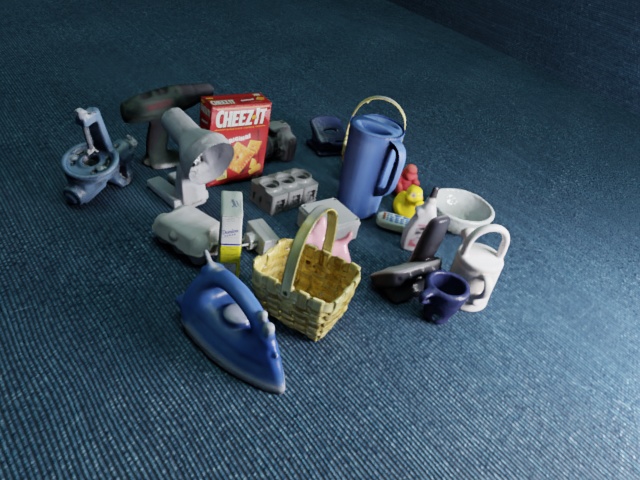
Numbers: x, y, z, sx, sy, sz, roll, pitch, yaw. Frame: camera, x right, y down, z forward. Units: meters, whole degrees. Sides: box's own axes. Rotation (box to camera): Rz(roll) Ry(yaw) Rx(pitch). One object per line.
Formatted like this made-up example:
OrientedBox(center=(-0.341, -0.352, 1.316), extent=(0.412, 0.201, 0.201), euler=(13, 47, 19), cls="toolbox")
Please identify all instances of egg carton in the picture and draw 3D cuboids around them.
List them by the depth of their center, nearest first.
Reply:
OrientedBox(center=(-0.272, -0.014, 1.196), extent=(0.150, 0.069, 0.107), euler=(29, 37, 22), cls="egg carton")

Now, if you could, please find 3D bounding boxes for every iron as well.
OrientedBox(center=(-0.135, 0.131, 0.971), extent=(0.119, 0.141, 0.257), euler=(-23, 48, -40), cls="iron")

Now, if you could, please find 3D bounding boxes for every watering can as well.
OrientedBox(center=(0.327, 0.043, 1.202), extent=(0.101, 0.194, 0.172), euler=(-7, 39, -27), cls="watering can")

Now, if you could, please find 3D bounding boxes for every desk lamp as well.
OrientedBox(center=(-0.298, -0.176, 1.292), extent=(0.202, 0.213, 0.118), euler=(35, 40, 29), cls="desk lamp")

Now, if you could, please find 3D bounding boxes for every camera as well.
OrientedBox(center=(-0.153, -0.281, 1.588), extent=(0.142, 0.101, 0.137), euler=(33, 39, 27), cls="camera")

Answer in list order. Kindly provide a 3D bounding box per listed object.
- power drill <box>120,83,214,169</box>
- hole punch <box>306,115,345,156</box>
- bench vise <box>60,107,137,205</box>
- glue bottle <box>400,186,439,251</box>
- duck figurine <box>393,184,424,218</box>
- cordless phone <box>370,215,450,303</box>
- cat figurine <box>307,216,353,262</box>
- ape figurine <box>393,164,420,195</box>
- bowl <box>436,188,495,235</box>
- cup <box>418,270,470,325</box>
OrientedBox(center=(-0.378, -0.288, 1.430), extent=(0.230, 0.208, 0.075), euler=(-13, 42, -33), cls="power drill")
OrientedBox(center=(0.026, -0.309, 1.696), extent=(0.109, 0.091, 0.100), euler=(-10, 41, -30), cls="hole punch")
OrientedBox(center=(-0.494, -0.208, 1.268), extent=(0.121, 0.220, 0.207), euler=(12, 34, -1), cls="bench vise")
OrientedBox(center=(0.243, -0.050, 1.324), extent=(0.078, 0.173, 0.037), euler=(5, 35, -10), cls="glue bottle")
OrientedBox(center=(0.235, -0.103, 1.475), extent=(0.078, 0.086, 0.104), euler=(-3, 38, -22), cls="duck figurine")
OrientedBox(center=(0.193, 0.028, 1.187), extent=(0.148, 0.185, 0.094), euler=(-16, 43, -35), cls="cordless phone")
OrientedBox(center=(0.011, 0.004, 1.221), extent=(0.128, 0.118, 0.067), euler=(-1, 37, -20), cls="cat figurine")
OrientedBox(center=(0.237, -0.163, 1.556), extent=(0.078, 0.092, 0.076), euler=(3, 35, -13), cls="ape figurine")
OrientedBox(center=(0.354, -0.061, 1.465), extent=(0.167, 0.075, 0.167), euler=(9, 35, -6), cls="bowl")
OrientedBox(center=(0.234, 0.125, 1.142), extent=(0.118, 0.095, 0.091), euler=(-14, 43, -34), cls="cup")
